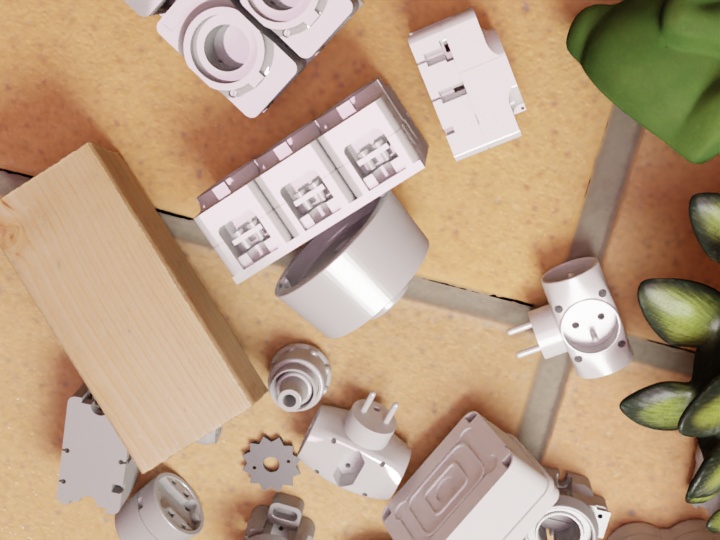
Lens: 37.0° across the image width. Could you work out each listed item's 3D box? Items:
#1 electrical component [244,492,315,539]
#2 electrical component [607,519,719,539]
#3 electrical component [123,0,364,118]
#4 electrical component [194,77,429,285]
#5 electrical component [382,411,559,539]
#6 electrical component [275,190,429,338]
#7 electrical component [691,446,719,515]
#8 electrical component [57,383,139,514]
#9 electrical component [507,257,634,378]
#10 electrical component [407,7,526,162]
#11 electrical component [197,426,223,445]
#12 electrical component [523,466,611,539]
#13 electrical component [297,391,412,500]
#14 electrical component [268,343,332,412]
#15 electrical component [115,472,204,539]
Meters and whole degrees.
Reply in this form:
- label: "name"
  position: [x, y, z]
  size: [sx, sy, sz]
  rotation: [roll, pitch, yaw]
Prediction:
- label: "electrical component"
  position: [-0.068, 0.223, 0.841]
  size: [0.058, 0.057, 0.078]
  rotation: [16, 107, 1]
- label: "electrical component"
  position: [0.257, 0.227, 0.802]
  size: [0.138, 0.073, 0.052]
  rotation: [-4, 105, 7]
- label: "electrical component"
  position: [-0.103, -0.204, 0.722]
  size: [0.186, 0.060, 0.105]
  rotation: [43, 105, -7]
- label: "electrical component"
  position: [-0.033, -0.065, 0.739]
  size: [0.150, 0.089, 0.061]
  rotation: [-31, 101, 13]
- label: "electrical component"
  position: [0.081, 0.172, 0.789]
  size: [0.057, 0.078, 0.113]
  rotation: [38, 96, -29]
- label: "electrical component"
  position: [0.000, 0.000, 0.748]
  size: [0.108, 0.108, 0.060]
  rotation: [-41, 105, 14]
- label: "electrical component"
  position: [0.266, 0.154, 0.799]
  size: [0.040, 0.040, 0.046]
  rotation: [10, 112, 3]
- label: "electrical component"
  position: [-0.196, 0.131, 0.828]
  size: [0.050, 0.055, 0.089]
  rotation: [12, 107, 2]
- label: "electrical component"
  position: [0.147, 0.041, 0.775]
  size: [0.079, 0.044, 0.077]
  rotation: [-21, 103, 11]
- label: "electrical component"
  position: [0.076, -0.128, 0.731]
  size: [0.056, 0.050, 0.089]
  rotation: [-21, 103, 11]
- label: "electrical component"
  position: [-0.133, 0.107, 0.821]
  size: [0.055, 0.045, 0.045]
  rotation: [12, 107, 2]
- label: "electrical component"
  position: [0.149, 0.187, 0.810]
  size: [0.078, 0.057, 0.058]
  rotation: [13, 107, 2]
- label: "electrical component"
  position: [0.003, 0.124, 0.810]
  size: [0.077, 0.043, 0.079]
  rotation: [26, 118, -2]
- label: "electrical component"
  position: [-0.048, 0.085, 0.798]
  size: [0.048, 0.062, 0.048]
  rotation: [1, 106, 5]
- label: "electrical component"
  position: [-0.159, 0.194, 0.844]
  size: [0.047, 0.055, 0.055]
  rotation: [-36, 99, 17]
